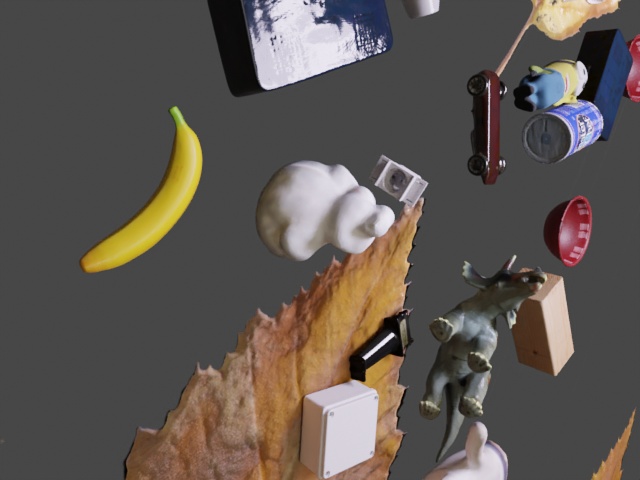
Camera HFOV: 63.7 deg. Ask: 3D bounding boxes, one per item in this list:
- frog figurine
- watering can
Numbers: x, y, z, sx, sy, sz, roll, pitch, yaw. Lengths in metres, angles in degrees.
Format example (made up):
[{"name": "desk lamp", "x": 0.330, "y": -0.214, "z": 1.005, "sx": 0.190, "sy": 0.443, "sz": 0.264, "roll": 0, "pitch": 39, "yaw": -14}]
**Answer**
[{"name": "frog figurine", "x": 0.002, "y": -0.032, "z": 0.628, "sx": 0.139, "sy": 0.160, "sz": 0.120, "roll": -45, "pitch": 123, "yaw": -24}, {"name": "watering can", "x": 0.265, "y": 0.430, "z": 0.931, "sx": 0.225, "sy": 0.105, "sz": 0.341, "roll": -6, "pitch": 126, "yaw": -43}]
